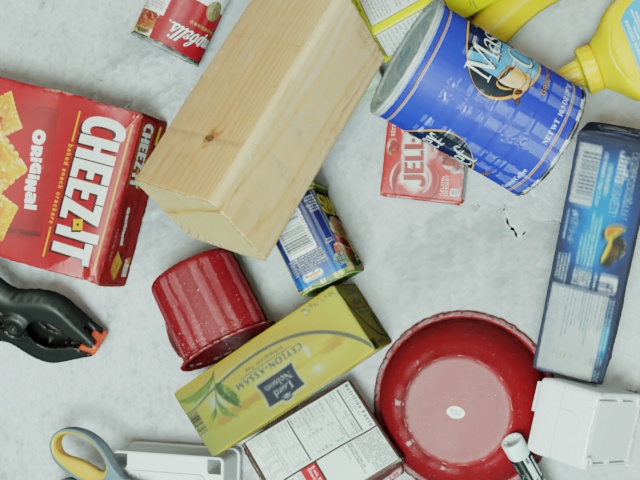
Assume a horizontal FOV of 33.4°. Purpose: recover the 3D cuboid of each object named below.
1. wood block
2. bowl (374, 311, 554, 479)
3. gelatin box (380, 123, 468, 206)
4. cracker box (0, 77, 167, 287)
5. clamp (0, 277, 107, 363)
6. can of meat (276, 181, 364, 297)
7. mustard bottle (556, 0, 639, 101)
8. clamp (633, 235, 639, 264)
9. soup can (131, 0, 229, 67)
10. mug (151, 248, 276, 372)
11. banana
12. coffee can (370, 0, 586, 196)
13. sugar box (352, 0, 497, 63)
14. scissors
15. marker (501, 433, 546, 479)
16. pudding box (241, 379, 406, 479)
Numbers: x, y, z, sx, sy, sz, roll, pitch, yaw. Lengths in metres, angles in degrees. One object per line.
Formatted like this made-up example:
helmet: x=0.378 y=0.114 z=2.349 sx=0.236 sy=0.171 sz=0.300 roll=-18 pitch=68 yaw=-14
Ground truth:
wood block: x=-0.045 y=-0.100 z=0.862 sx=0.091 sy=0.090 sz=0.206 roll=17 pitch=69 yaw=37
bowl: x=0.120 y=0.142 z=0.907 sx=0.162 sy=0.055 sz=0.162 roll=0 pitch=88 yaw=14
gelatin box: x=0.094 y=-0.078 z=0.933 sx=0.073 sy=0.030 sz=0.089 roll=7 pitch=89 yaw=14
cracker box: x=-0.270 y=-0.062 z=1.001 sx=0.214 sy=0.072 sz=0.164 roll=15 pitch=92 yaw=13
clamp: x=-0.288 y=0.079 z=1.007 sx=0.171 sy=0.039 sz=0.120 roll=26 pitch=134 yaw=1
can of meat: x=-0.006 y=0.001 z=0.919 sx=0.057 sy=0.102 sz=0.084 roll=-27 pitch=84 yaw=9
mustard bottle: x=0.287 y=-0.166 z=0.874 sx=0.192 sy=0.058 sz=0.096 roll=-21 pitch=91 yaw=12
clamp: x=0.346 y=0.053 z=0.947 sx=0.209 sy=0.164 sz=0.036 roll=26 pitch=112 yaw=-29
soup can: x=-0.120 y=-0.218 z=0.972 sx=0.068 sy=0.068 sz=0.102 roll=27 pitch=94 yaw=13
mug: x=-0.104 y=0.065 z=0.955 sx=0.117 sy=0.093 sz=0.081 roll=-42 pitch=71 yaw=46
banana: x=0.183 y=-0.196 z=0.912 sx=0.198 sy=0.037 sz=0.069 roll=-28 pitch=80 yaw=11
coffee can: x=0.126 y=-0.113 z=0.858 sx=0.140 sy=0.103 sz=0.103 roll=29 pitch=95 yaw=-9
sugar box: x=0.112 y=-0.233 z=0.911 sx=0.176 sy=0.048 sz=0.093 roll=-26 pitch=53 yaw=10
scissors: x=-0.168 y=0.237 z=0.932 sx=0.202 sy=0.016 sz=0.096 roll=30 pitch=103 yaw=26
marker: x=0.183 y=0.210 z=0.881 sx=0.020 sy=0.020 sz=0.121 roll=-27 pitch=111 yaw=11
pudding box: x=0.003 y=0.186 z=0.915 sx=0.113 sy=0.039 sz=0.090 roll=-29 pitch=59 yaw=-9
